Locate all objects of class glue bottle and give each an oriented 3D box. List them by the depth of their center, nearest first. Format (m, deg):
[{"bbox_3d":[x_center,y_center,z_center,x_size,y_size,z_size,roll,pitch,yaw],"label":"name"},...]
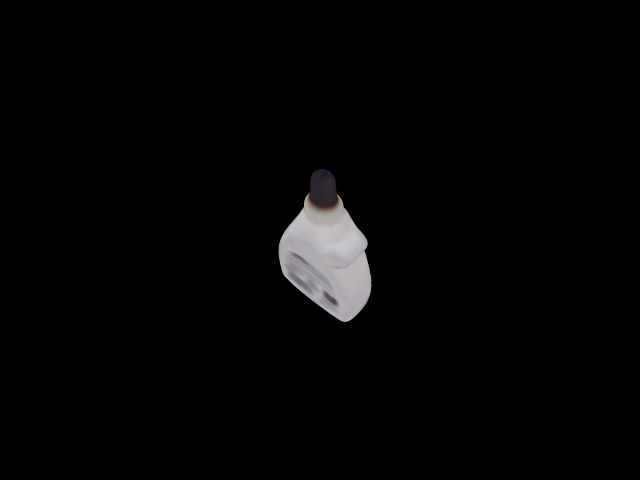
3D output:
[{"bbox_3d":[0.004,0.001,0.400,0.078,0.173,0.037,38,71,17],"label":"glue bottle"}]
